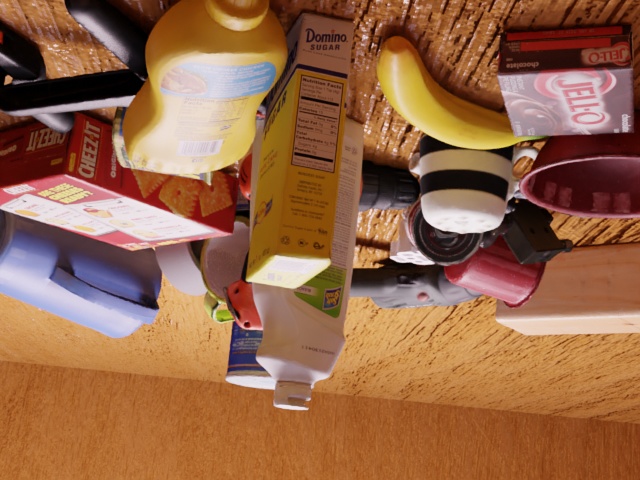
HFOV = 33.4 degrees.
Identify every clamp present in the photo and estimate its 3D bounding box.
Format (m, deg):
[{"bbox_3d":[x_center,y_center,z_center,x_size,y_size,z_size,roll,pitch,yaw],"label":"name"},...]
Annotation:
[{"bbox_3d":[-0.271,-0.127,0.865,0.120,0.039,0.171,-6,161,-5],"label":"clamp"},{"bbox_3d":[-0.135,-0.121,0.823,0.209,0.036,0.165,12,154,-37],"label":"clamp"}]

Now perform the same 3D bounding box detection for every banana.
[{"bbox_3d":[0.096,-0.108,0.824,0.070,0.037,0.197,-30,148,35],"label":"banana"}]

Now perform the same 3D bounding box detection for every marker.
[{"bbox_3d":[0.138,-0.052,1.013,0.121,0.020,0.020,22,160,-24],"label":"marker"}]

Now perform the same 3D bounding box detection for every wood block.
[{"bbox_3d":[0.325,0.061,1.278,0.206,0.090,0.090,-5,162,36],"label":"wood block"}]

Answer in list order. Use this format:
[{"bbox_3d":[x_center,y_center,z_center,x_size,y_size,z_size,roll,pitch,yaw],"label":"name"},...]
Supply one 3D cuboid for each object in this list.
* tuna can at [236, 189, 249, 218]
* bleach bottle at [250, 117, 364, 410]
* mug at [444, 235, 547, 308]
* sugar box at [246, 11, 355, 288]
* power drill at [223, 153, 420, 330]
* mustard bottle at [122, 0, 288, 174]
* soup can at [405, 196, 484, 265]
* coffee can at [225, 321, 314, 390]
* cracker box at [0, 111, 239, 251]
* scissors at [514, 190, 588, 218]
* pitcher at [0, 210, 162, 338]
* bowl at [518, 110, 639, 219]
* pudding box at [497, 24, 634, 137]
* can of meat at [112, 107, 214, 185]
[{"bbox_3d":[-0.062,-0.037,1.155,0.086,0.034,0.086,5,165,1],"label":"tuna can"},{"bbox_3d":[-0.020,0.015,0.902,0.102,0.251,0.068,14,163,-30],"label":"bleach bottle"},{"bbox_3d":[0.187,0.014,1.177,0.081,0.093,0.117,18,-159,-17],"label":"mug"},{"bbox_3d":[-0.015,-0.061,0.755,0.048,0.176,0.093,7,165,-16],"label":"sugar box"},{"bbox_3d":[-0.007,0.001,1.043,0.184,0.188,0.057,5,-149,-23],"label":"power drill"},{"bbox_3d":[-0.074,-0.119,0.735,0.096,0.058,0.192,-3,152,-22],"label":"mustard bottle"},{"bbox_3d":[0.120,-0.014,1.051,0.068,0.068,0.102,6,-175,0],"label":"soup can"},{"bbox_3d":[-0.052,0.098,1.243,0.103,0.140,0.103,5,165,1],"label":"coffee can"},{"bbox_3d":[-0.213,-0.054,1.072,0.164,0.072,0.213,-8,160,40],"label":"cracker box"},{"bbox_3d":[0.209,-0.043,1.063,0.202,0.016,0.096,3,165,12],"label":"scissors"},{"bbox_3d":[-0.320,0.036,1.340,0.149,0.145,0.242,-23,149,31],"label":"pitcher"},{"bbox_3d":[0.247,-0.066,0.881,0.162,0.055,0.162,5,166,1],"label":"bowl"},{"bbox_3d":[0.178,-0.111,0.764,0.090,0.039,0.113,1,165,17],"label":"pudding box"},{"bbox_3d":[-0.131,-0.092,0.924,0.084,0.057,0.102,9,165,-3],"label":"can of meat"}]
